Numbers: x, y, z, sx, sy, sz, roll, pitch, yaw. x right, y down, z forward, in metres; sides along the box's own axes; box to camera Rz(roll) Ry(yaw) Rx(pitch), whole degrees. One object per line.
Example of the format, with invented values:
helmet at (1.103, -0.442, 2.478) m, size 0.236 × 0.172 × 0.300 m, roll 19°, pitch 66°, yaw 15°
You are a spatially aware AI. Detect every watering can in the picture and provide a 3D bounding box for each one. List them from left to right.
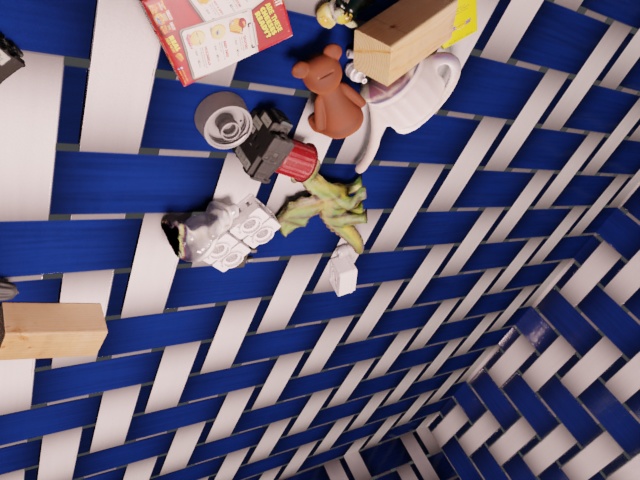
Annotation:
watering can at (0.166, -0.300, 1.166) m, size 0.344 × 0.106 × 0.222 m, roll -43°, pitch 143°, yaw 16°

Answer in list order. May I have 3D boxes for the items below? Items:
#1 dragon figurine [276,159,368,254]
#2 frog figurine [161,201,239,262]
dragon figurine at (0.004, -0.067, 1.332) m, size 0.243 × 0.125 × 0.400 m, roll -9°, pitch 137°, yaw -4°
frog figurine at (-0.253, -0.020, 1.151) m, size 0.161 × 0.123 × 0.136 m, roll -17°, pitch 174°, yaw -35°
